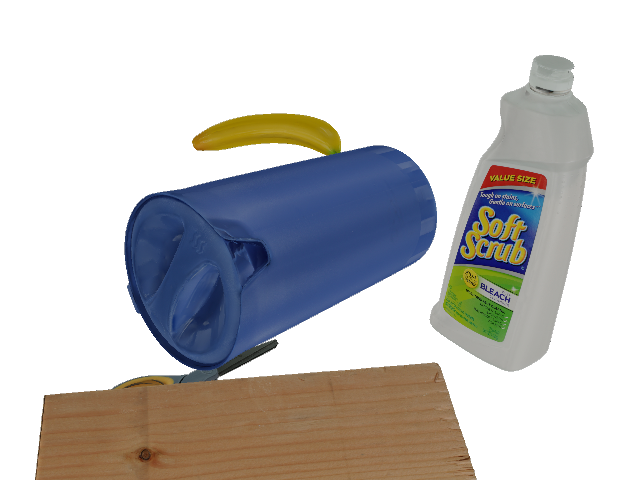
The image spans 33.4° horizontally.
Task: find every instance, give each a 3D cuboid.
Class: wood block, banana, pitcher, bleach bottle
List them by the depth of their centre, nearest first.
[{"bbox_3d":[-0.034,0.130,0.545,0.206,0.090,0.091,-4,37,-6],"label":"wood block"},{"bbox_3d":[0.151,-0.024,0.828,0.067,0.251,0.103,-24,42,-37],"label":"bleach bottle"},{"bbox_3d":[-0.029,0.003,0.846,0.242,0.145,0.149,-20,44,-42],"label":"pitcher"},{"bbox_3d":[-0.057,-0.128,1.303,0.198,0.037,0.069,7,39,17],"label":"banana"}]

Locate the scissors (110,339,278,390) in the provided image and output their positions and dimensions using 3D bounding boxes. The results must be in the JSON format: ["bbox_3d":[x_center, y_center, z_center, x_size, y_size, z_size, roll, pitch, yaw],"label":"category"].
[{"bbox_3d":[-0.108,0.144,1.040,0.201,0.016,0.096,-12,32,-28],"label":"scissors"}]
